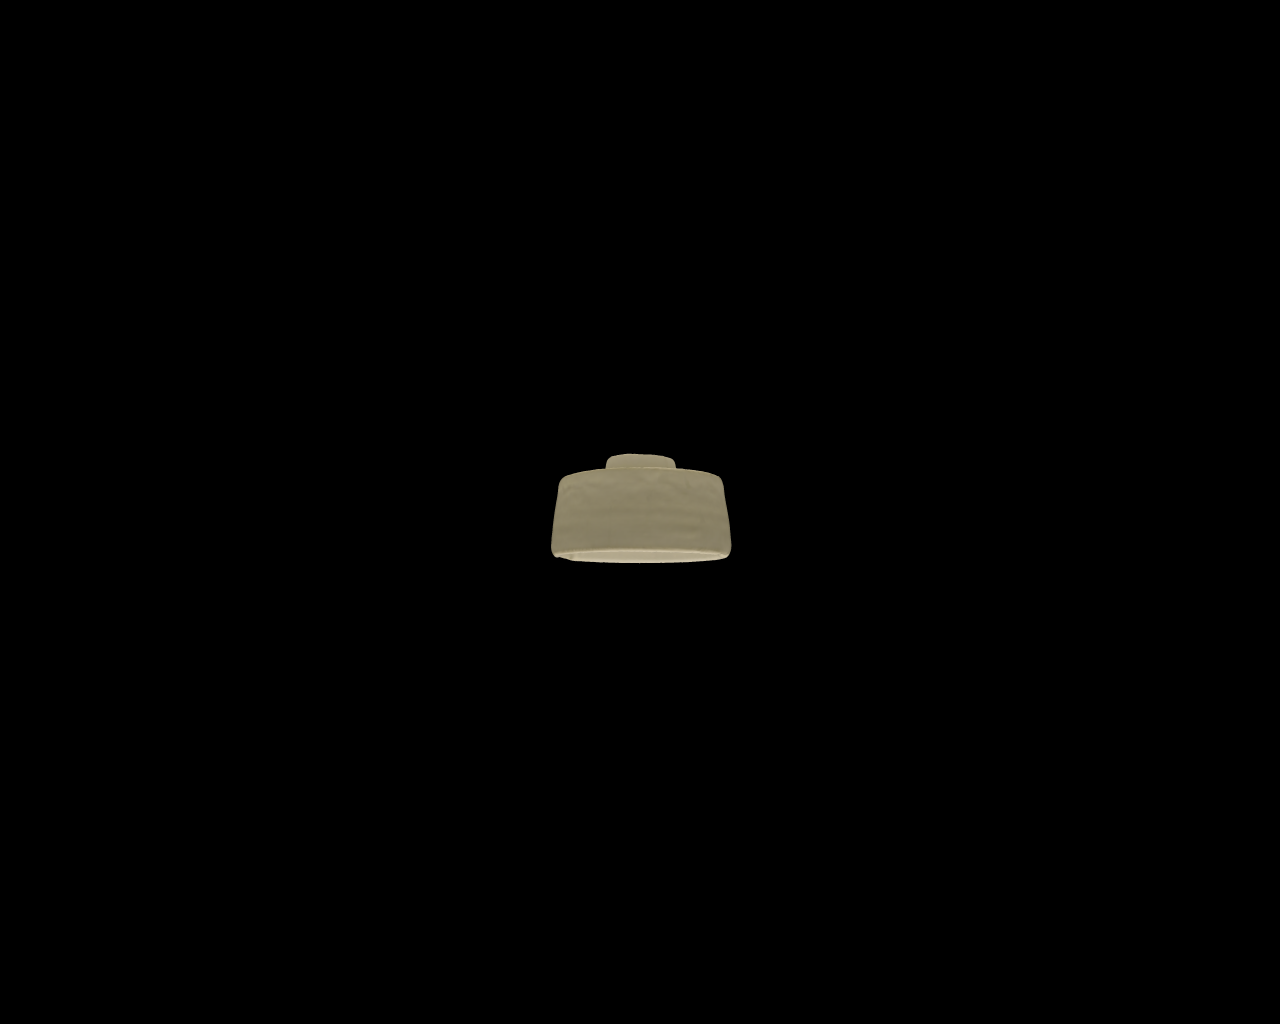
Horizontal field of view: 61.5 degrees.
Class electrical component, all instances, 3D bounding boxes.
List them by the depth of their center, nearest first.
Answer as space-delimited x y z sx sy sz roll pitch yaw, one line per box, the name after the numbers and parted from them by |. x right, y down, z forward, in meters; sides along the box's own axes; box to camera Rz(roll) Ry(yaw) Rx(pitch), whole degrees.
0.001 -0.003 0.650 0.108 0.060 0.108 0 -6 0 | electrical component
